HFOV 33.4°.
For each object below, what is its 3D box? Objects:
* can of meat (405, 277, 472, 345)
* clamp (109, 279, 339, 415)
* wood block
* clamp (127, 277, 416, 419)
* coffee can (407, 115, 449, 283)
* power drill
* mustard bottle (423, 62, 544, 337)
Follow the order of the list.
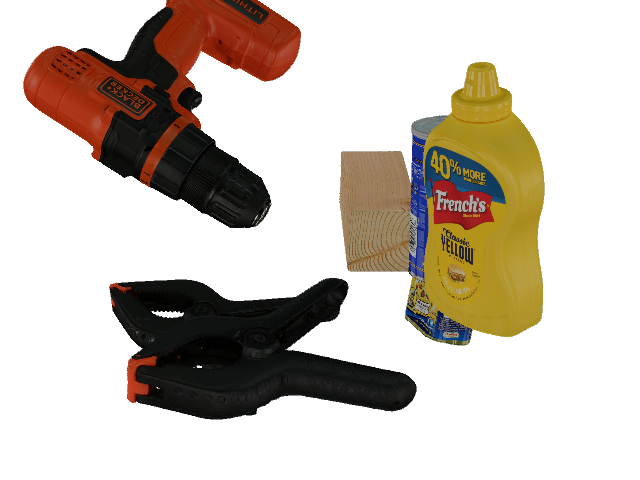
[{"bbox_3d":[0.137,0.061,1.189,0.057,0.084,0.102,5,14,-19],"label":"can of meat"},{"bbox_3d":[-0.097,0.073,0.972,0.210,0.036,0.164,20,37,29],"label":"clamp"},{"bbox_3d":[0.077,-0.044,1.462,0.091,0.090,0.206,0,27,-3],"label":"wood block"},{"bbox_3d":[-0.036,0.066,0.666,0.171,0.039,0.120,0,28,-15],"label":"clamp"},{"bbox_3d":[0.133,-0.037,0.984,0.103,0.140,0.103,0,18,0],"label":"coffee can"},{"bbox_3d":[-0.086,-0.106,0.754,0.184,0.057,0.187,34,45,1],"label":"power drill"},{"bbox_3d":[0.114,-0.032,0.755,0.058,0.192,0.096,-21,32,-30],"label":"mustard bottle"}]
